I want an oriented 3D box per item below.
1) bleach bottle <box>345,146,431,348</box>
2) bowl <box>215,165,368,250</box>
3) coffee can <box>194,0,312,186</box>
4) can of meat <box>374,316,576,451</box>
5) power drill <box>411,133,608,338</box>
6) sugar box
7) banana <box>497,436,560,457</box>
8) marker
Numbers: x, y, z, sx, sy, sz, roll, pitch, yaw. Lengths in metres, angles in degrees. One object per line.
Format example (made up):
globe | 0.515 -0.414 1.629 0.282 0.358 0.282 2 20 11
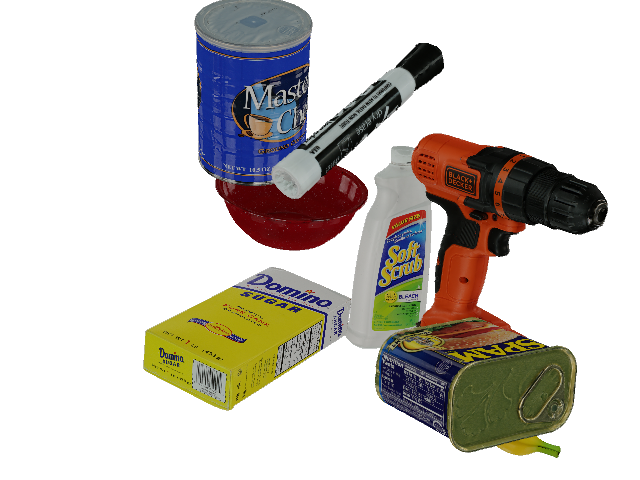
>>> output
bleach bottle | 0.089 0.007 1.345 0.102 0.251 0.068 -3 16 -19
bowl | -0.033 -0.034 1.133 0.162 0.055 0.162 5 28 -3
coffee can | -0.061 -0.135 0.968 0.103 0.140 0.103 2 36 -2
can of meat | 0.098 0.088 0.686 0.101 0.057 0.084 -6 15 -31
power drill | 0.146 0.017 0.870 0.057 0.188 0.185 -14 27 -36
sugar box | -0.059 0.079 0.921 0.093 0.048 0.175 22 31 27
banana | 0.203 0.186 1.203 0.069 0.037 0.198 10 24 -14
marker | 0.022 -0.062 0.521 0.020 0.020 0.121 0 36 51
